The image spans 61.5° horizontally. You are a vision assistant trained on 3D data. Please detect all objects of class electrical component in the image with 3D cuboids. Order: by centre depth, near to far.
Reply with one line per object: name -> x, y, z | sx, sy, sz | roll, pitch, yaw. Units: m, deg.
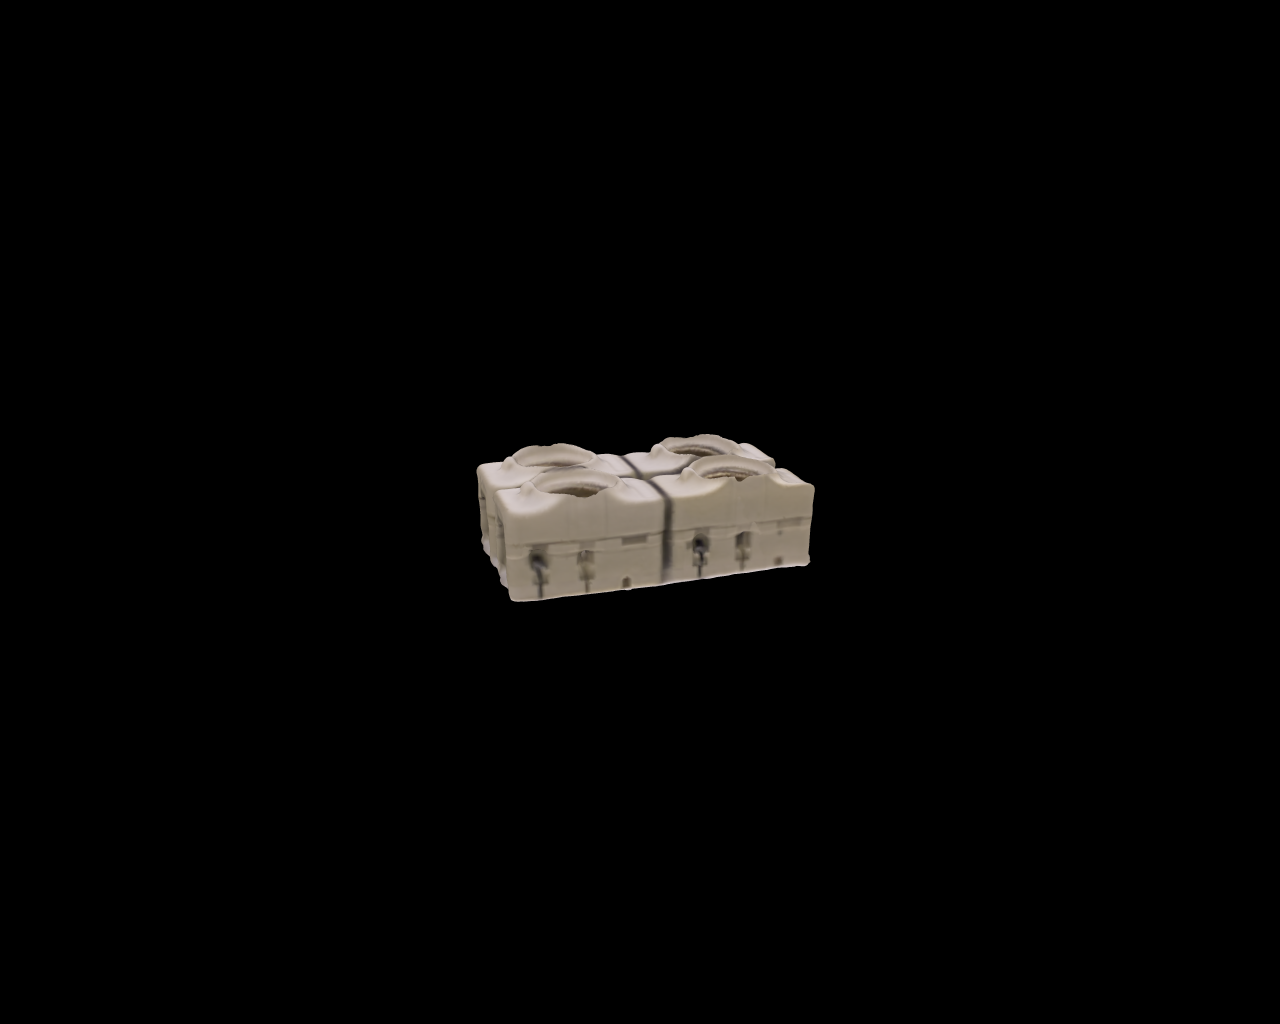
electrical component -> 0.001, -0.003, 0.650 | 0.186, 0.060, 0.105 | -6, 20, -16
